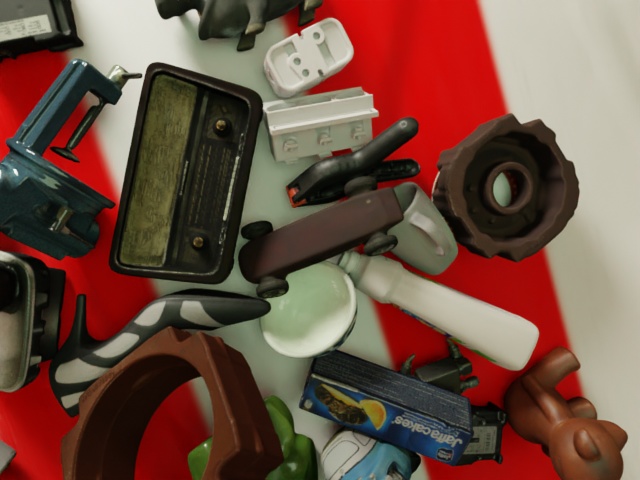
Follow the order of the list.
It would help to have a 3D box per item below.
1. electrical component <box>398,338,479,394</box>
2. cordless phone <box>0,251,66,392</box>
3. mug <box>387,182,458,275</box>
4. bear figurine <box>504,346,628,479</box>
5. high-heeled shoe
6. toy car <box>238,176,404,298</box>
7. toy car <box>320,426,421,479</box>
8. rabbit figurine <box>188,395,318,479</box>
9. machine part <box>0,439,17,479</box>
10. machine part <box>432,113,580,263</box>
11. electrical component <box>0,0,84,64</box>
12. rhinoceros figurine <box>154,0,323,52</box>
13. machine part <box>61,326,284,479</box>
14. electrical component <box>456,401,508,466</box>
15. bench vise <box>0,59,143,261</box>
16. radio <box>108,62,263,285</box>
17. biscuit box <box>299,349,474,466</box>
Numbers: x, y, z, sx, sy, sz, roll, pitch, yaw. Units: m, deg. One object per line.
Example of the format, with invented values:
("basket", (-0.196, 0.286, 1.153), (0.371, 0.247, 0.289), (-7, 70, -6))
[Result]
("electrical component", (0.153, 0.177, 0.702), (0.102, 0.045, 0.078), (-24, 126, -5))
("cordless phone", (-0.322, 0.090, 0.534), (0.089, 0.184, 0.146), (7, 94, -16))
("mug", (0.124, -0.007, 0.650), (0.107, 0.110, 0.081), (43, 78, -24))
("bear figurine", (0.315, 0.225, 0.656), (0.132, 0.196, 0.120), (-24, 96, -8))
("high-heeled shoe", (-0.182, 0.131, 0.615), (0.249, 0.086, 0.145), (1, 93, -2))
("toy car", (-0.001, -0.002, 0.621), (0.202, 0.053, 0.089), (-23, 69, 12))
("toy car", (0.049, 0.277, 0.649), (0.103, 0.161, 0.109), (42, 96, 18))
("rabbit figurine", (-0.052, 0.278, 0.616), (0.121, 0.159, 0.170), (-33, 81, -3))
("machine part", (-0.426, 0.215, 0.582), (0.243, 0.079, 0.079), (41, 87, -11))
("machine part", (0.227, -0.062, 0.662), (0.179, 0.056, 0.179), (-1, 95, -11))
("electrical component", (-0.327, -0.263, 0.564), (0.115, 0.058, 0.134), (-14, 97, -11))
("rhinoceros figurine", (-0.087, -0.276, 0.598), (0.190, 0.073, 0.112), (-19, 100, -8))
("machine part", (-0.149, 0.207, 0.530), (0.201, 0.201, 0.087), (-39, 140, 8))
("electrical component", (0.182, 0.253, 0.710), (0.119, 0.048, 0.074), (7, 94, -12))
("bench vise", (-0.281, -0.089, 0.532), (0.240, 0.129, 0.223), (-58, 138, -9))
("radio", (-0.146, -0.067, 0.606), (0.131, 0.073, 0.229), (11, 94, -11))
("biscuit box", (0.080, 0.197, 0.647), (0.203, 0.063, 0.059), (20, 117, 3))
